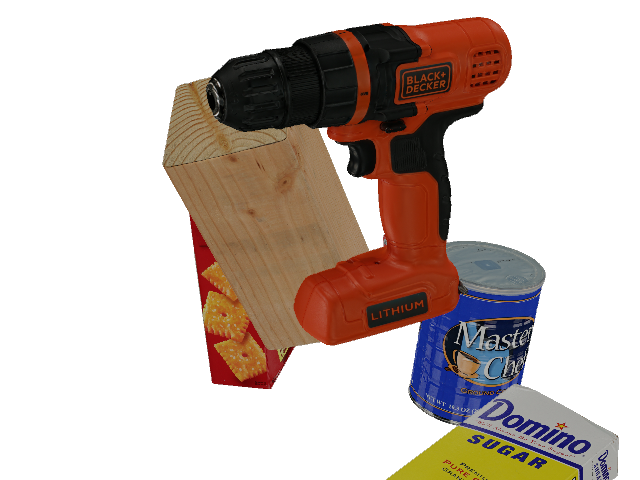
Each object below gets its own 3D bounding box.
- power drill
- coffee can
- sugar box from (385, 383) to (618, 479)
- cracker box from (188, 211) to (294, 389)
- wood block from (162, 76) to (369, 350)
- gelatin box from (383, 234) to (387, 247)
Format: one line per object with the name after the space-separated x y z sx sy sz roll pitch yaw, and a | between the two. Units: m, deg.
0.023 -0.033 0.625 0.184 0.188 0.057 -12 33 -22 | power drill
0.141 0.084 0.975 0.103 0.140 0.103 6 23 -3 | coffee can
0.110 0.169 0.718 0.176 0.048 0.093 -32 39 -29 | sugar box
-0.061 0.013 1.053 0.072 0.214 0.164 4 26 16 | cracker box
-0.032 -0.020 0.797 0.090 0.091 0.206 -12 -45 14 | wood block
0.113 0.038 1.320 0.030 0.089 0.073 -26 35 -37 | gelatin box
